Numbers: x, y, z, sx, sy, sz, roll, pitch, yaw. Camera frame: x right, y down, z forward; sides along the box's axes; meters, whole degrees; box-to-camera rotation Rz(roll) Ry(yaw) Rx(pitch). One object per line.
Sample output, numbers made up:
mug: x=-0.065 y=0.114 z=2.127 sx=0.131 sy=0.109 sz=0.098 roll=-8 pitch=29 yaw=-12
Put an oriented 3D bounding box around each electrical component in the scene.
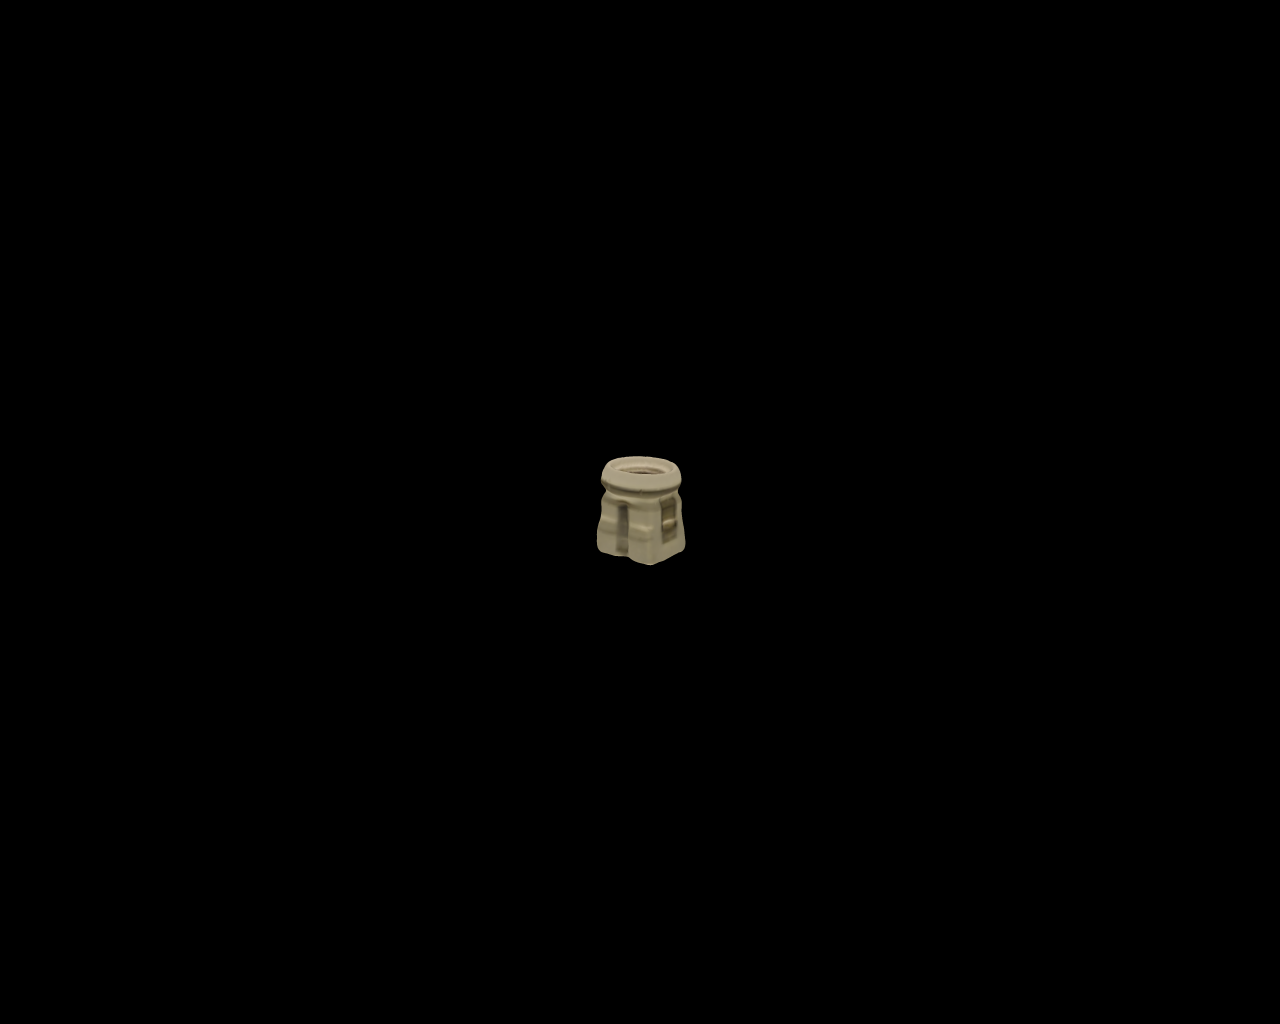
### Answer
electrical component: x=0.001 y=-0.003 z=0.650 sx=0.066 sy=0.055 sz=0.048 roll=14 pitch=22 yaw=36
